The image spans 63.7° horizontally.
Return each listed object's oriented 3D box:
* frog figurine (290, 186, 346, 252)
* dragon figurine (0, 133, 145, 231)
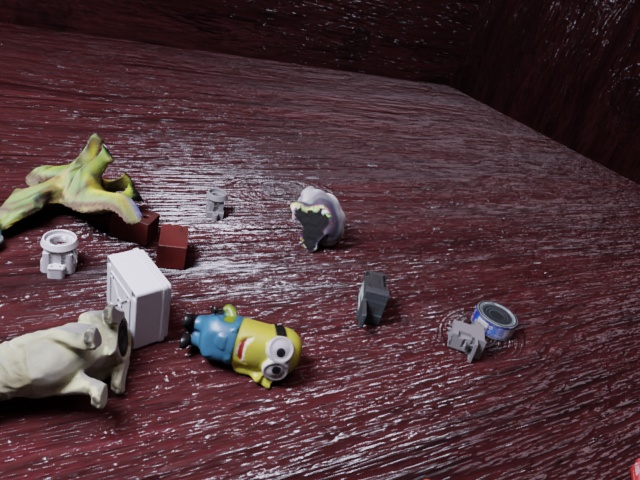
[{"bbox_3d":[0.004,-0.059,1.173,0.137,0.121,0.161,51,21,-4],"label":"frog figurine"},{"bbox_3d":[-0.474,-0.075,0.958,0.244,0.119,0.416,-30,35,-12],"label":"dragon figurine"}]
